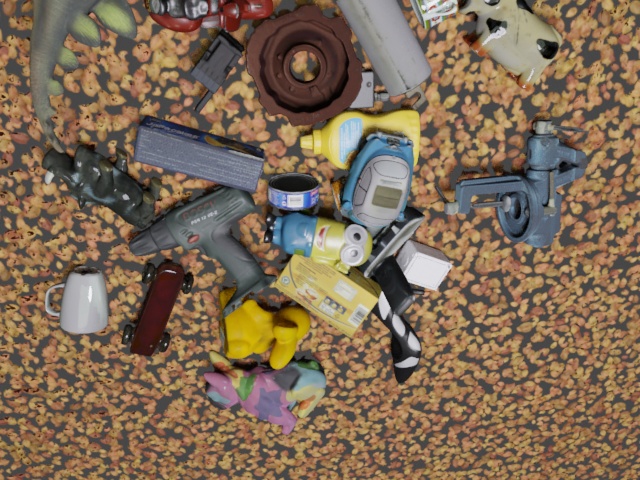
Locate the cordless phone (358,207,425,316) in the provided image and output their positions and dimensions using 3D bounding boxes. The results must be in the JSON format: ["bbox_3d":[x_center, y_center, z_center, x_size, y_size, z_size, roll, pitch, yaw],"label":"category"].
[{"bbox_3d":[0.136,0.029,0.911,0.088,0.184,0.146,30,111,-29],"label":"cordless phone"}]

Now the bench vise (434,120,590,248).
[{"bbox_3d":[0.326,-0.088,0.909,0.241,0.129,0.223,-7,118,-9],"label":"bench vise"}]

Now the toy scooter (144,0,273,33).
[{"bbox_3d":[-0.157,-0.322,0.740,0.184,0.135,0.075,0,118,-3],"label":"toy scooter"}]

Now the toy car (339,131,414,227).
[{"bbox_3d":[0.097,-0.080,0.838,0.109,0.103,0.161,11,120,-12],"label":"toy car"}]

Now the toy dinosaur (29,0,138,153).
[{"bbox_3d":[-0.299,-0.352,0.668,0.199,0.105,0.471,24,99,5],"label":"toy dinosaur"}]

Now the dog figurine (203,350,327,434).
[{"bbox_3d":[-0.120,0.279,1.065,0.219,0.108,0.191,33,110,-16],"label":"dog figurine"}]

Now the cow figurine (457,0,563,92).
[{"bbox_3d":[0.279,-0.330,0.802,0.195,0.085,0.127,32,116,-16],"label":"cow figurine"}]

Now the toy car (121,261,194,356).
[{"bbox_3d":[-0.304,0.128,1.000,0.089,0.053,0.202,15,112,-25],"label":"toy car"}]

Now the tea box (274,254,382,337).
[{"bbox_3d":[0.016,0.083,0.968,0.170,0.068,0.098,36,110,3],"label":"tea box"}]

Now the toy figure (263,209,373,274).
[{"bbox_3d":[-0.001,-0.007,0.896,0.180,0.089,0.082,11,112,3],"label":"toy figure"}]

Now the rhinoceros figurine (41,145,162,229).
[{"bbox_3d":[-0.354,-0.092,0.880,0.190,0.073,0.112,33,120,-21],"label":"rhinoceros figurine"}]

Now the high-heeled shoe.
[{"bbox_3d":[0.122,0.177,1.048,0.145,0.086,0.248,4,111,-5],"label":"high-heeled shoe"}]

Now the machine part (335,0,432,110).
[{"bbox_3d":[0.098,-0.305,0.803,0.079,0.079,0.243,-32,114,11],"label":"machine part"}]

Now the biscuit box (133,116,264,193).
[{"bbox_3d":[-0.194,-0.139,0.871,0.203,0.059,0.062,15,116,-12],"label":"biscuit box"}]

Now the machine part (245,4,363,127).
[{"bbox_3d":[-0.022,-0.262,0.814,0.179,0.056,0.179,1,113,2],"label":"machine part"}]

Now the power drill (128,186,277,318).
[{"bbox_3d":[-0.187,0.028,0.921,0.232,0.086,0.207,-34,83,5],"label":"power drill"}]

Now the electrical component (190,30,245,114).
[{"bbox_3d":[-0.165,-0.253,0.810,0.047,0.075,0.119,37,111,-21],"label":"electrical component"}]

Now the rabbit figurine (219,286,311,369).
[{"bbox_3d":[-0.094,0.157,0.994,0.173,0.162,0.121,-1,106,-24],"label":"rabbit figurine"}]

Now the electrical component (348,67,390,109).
[{"bbox_3d":[0.065,-0.244,0.861,0.094,0.021,0.063,-2,116,-2],"label":"electrical component"}]

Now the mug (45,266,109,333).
[{"bbox_3d":[-0.434,0.101,0.967,0.110,0.081,0.107,10,105,-2],"label":"mug"}]
